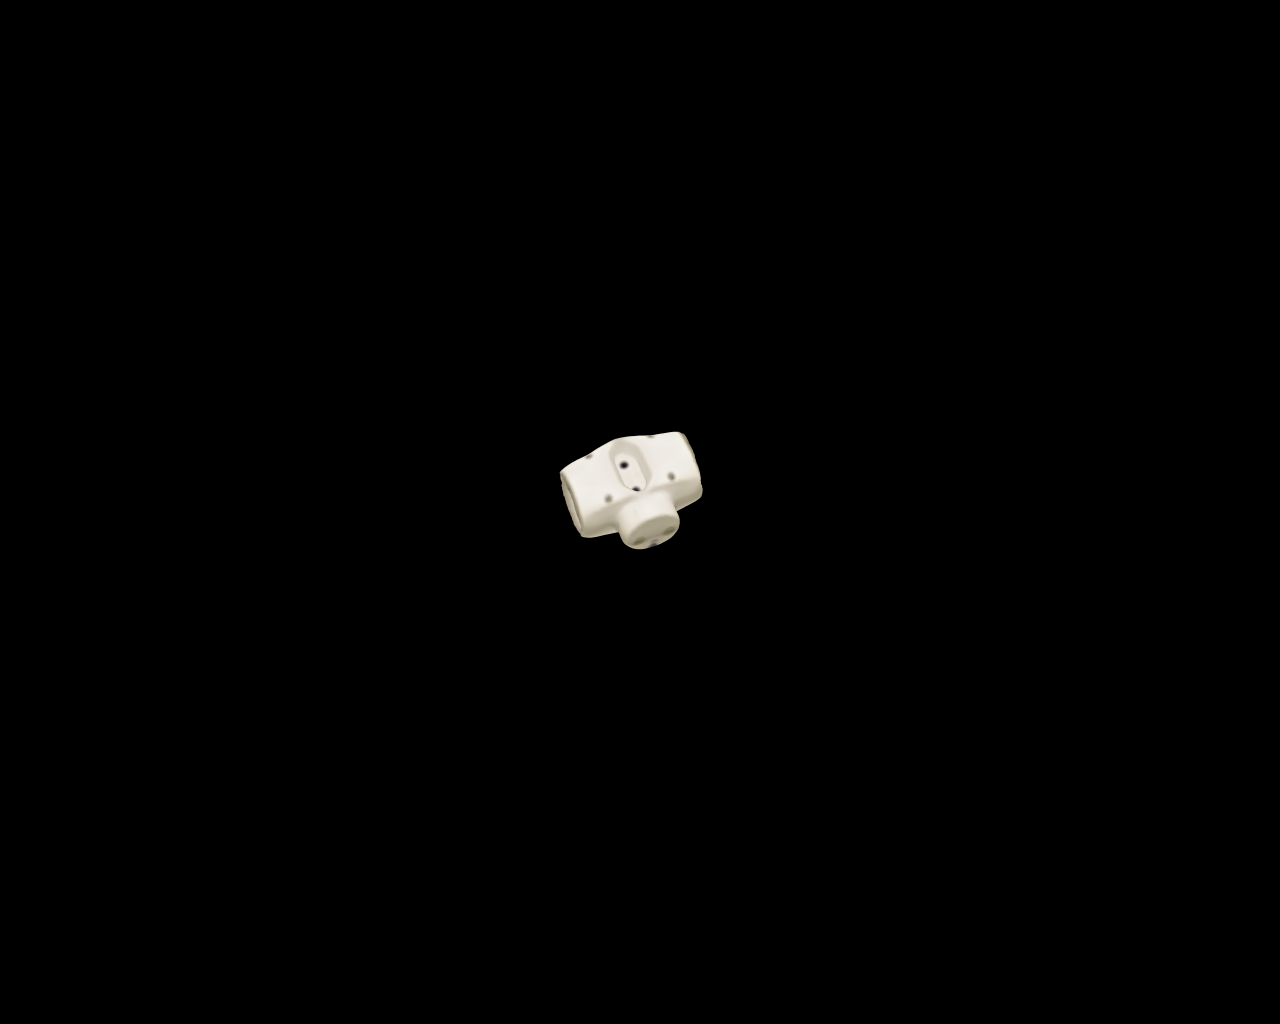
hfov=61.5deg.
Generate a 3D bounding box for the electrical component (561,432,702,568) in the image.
[{"bbox_3d":[0.001,-0.003,0.650,0.077,0.079,0.043,-18,-28,-10],"label":"electrical component"}]
